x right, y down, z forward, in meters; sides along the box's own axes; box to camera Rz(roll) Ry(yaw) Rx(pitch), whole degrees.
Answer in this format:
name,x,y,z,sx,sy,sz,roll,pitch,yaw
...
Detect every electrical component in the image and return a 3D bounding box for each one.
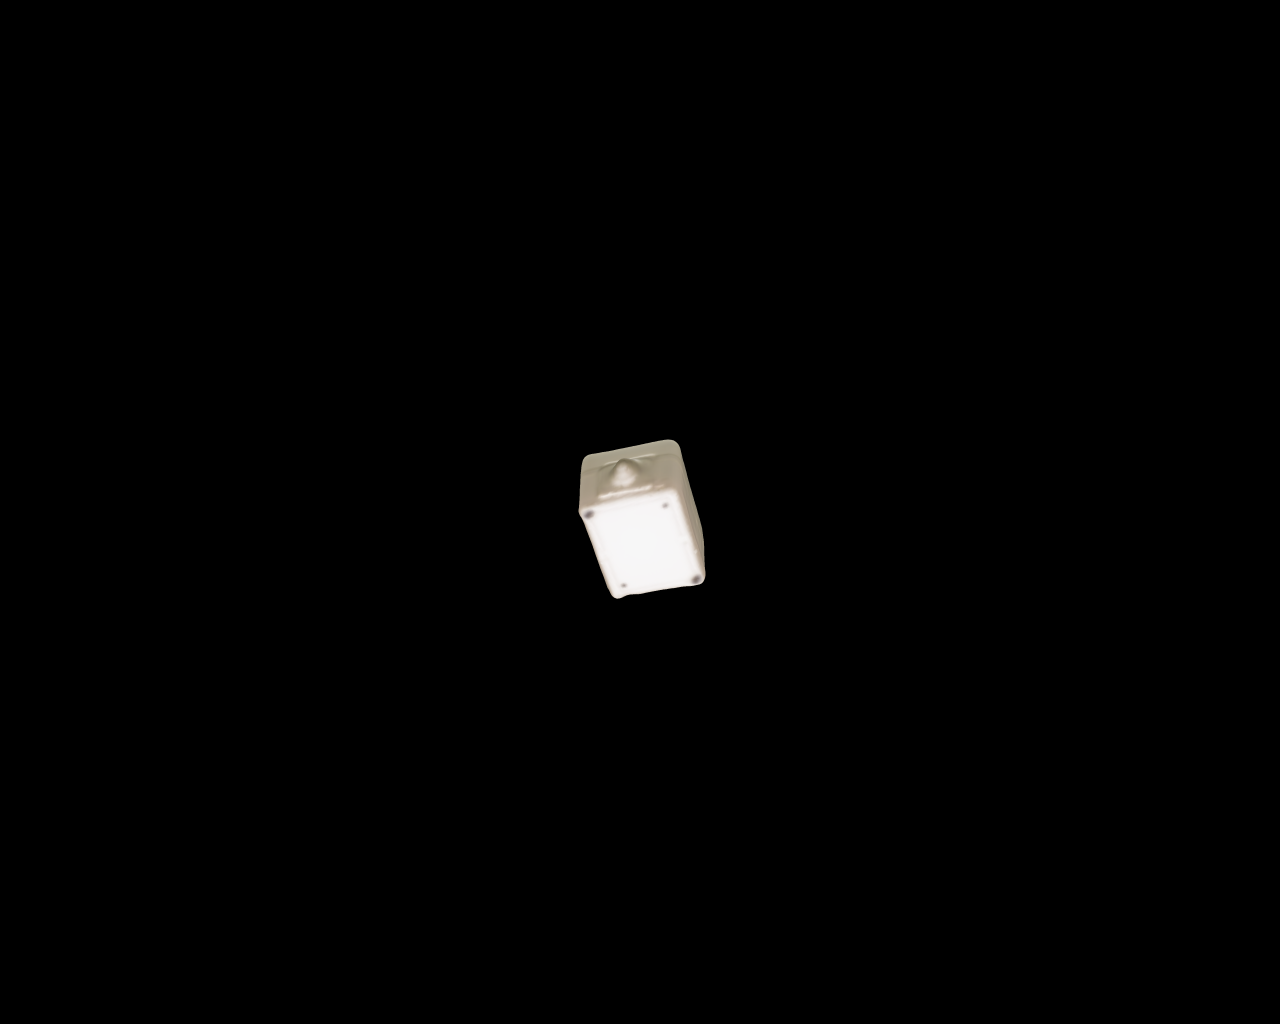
name,x,y,z,sx,sy,sz,roll,pitch,yaw
electrical component,0.001,-0.003,0.650,0.062,0.096,0.061,-11,39,9
